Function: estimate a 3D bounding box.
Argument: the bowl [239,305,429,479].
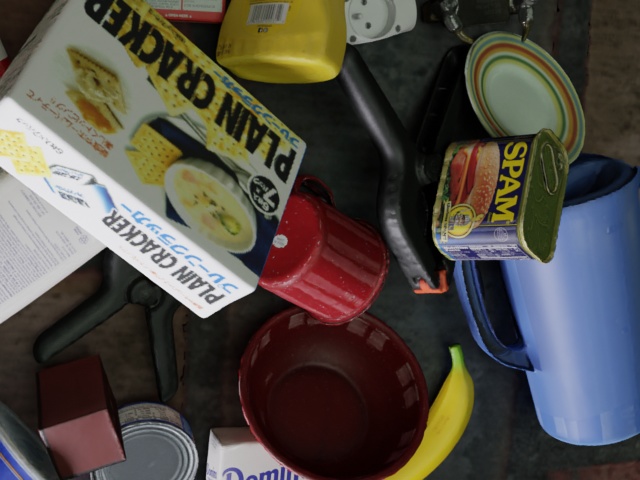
[{"bbox_3d":[0.006,0.133,0.882,0.162,0.055,0.162,8,58,-14],"label":"bowl"}]

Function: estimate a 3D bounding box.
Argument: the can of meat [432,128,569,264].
[{"bbox_3d":[0.140,-0.033,0.837,0.057,0.084,0.102,35,62,-46],"label":"can of meat"}]

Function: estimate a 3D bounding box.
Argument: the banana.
[{"bbox_3d":[0.077,0.185,0.956,0.069,0.037,0.197,44,82,-5],"label":"banana"}]

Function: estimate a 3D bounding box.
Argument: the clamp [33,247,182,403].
[{"bbox_3d":[-0.150,0.041,0.838,0.120,0.039,0.171,12,99,-28],"label":"clamp"}]

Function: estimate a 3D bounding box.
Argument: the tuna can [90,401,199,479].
[{"bbox_3d":[-0.142,0.172,0.857,0.086,0.034,0.086,-7,118,-13],"label":"tuna can"}]

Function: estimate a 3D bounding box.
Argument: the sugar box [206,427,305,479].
[{"bbox_3d":[-0.053,0.249,0.912,0.093,0.048,0.176,2,101,-21],"label":"sugar box"}]

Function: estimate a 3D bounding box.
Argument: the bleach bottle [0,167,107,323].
[{"bbox_3d":[-0.272,0.026,0.776,0.250,0.068,0.102,-35,106,-8],"label":"bleach bottle"}]

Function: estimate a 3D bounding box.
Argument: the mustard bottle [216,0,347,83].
[{"bbox_3d":[-0.016,-0.216,0.805,0.058,0.096,0.191,26,71,-58],"label":"mustard bottle"}]

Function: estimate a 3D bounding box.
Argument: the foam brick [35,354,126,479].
[{"bbox_3d":[-0.180,0.132,0.800,0.051,0.078,0.053,-18,120,-8],"label":"foam brick"}]

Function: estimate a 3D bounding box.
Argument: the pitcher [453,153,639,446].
[{"bbox_3d":[0.217,0.057,0.937,0.144,0.149,0.243,-44,125,-55],"label":"pitcher"}]

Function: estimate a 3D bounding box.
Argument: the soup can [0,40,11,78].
[{"bbox_3d":[-0.251,-0.116,0.752,0.068,0.069,0.102,-26,108,-15],"label":"soup can"}]

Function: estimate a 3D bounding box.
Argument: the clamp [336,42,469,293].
[{"bbox_3d":[0.071,-0.062,0.854,0.164,0.036,0.210,0,87,-45],"label":"clamp"}]

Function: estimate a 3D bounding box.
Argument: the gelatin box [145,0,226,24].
[{"bbox_3d":[-0.109,-0.211,0.808,0.073,0.030,0.089,-1,102,-19],"label":"gelatin box"}]

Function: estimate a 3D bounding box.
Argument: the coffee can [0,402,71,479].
[{"bbox_3d":[-0.266,0.202,0.790,0.140,0.103,0.102,-40,111,-9],"label":"coffee can"}]

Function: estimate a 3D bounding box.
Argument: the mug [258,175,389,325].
[{"bbox_3d":[-0.006,0.001,0.849,0.081,0.093,0.117,30,52,-46],"label":"mug"}]
